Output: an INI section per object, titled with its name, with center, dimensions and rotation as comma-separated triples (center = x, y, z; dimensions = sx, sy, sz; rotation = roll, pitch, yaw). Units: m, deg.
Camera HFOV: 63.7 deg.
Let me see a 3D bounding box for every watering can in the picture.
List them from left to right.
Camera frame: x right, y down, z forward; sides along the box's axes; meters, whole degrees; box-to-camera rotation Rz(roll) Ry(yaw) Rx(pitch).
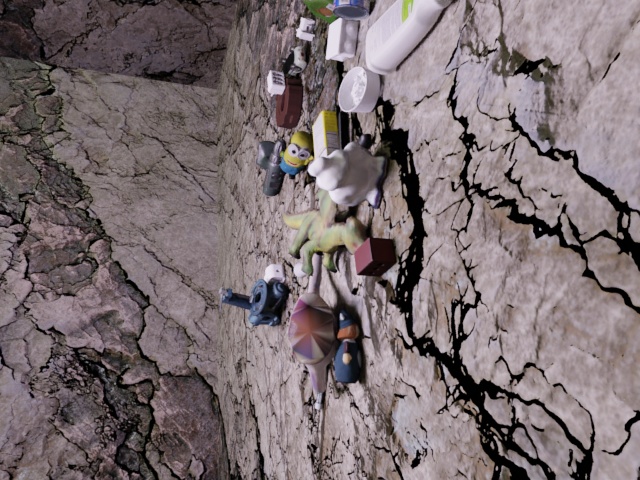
[watering can]
center = -0.013, 0.175, 1.209
dimensions = 0.221, 0.104, 0.353
rotation = 74, -168, -70

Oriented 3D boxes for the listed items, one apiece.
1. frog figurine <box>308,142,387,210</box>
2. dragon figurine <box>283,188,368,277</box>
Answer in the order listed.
[frog figurine]
center = 0.047, -0.136, 1.065
dimensions = 0.125, 0.159, 0.134
rotation = -105, 26, -47
[dragon figurine]
center = 0.004, -0.063, 1.250
dimensions = 0.418, 0.122, 0.239
rotation = 51, 127, 51
